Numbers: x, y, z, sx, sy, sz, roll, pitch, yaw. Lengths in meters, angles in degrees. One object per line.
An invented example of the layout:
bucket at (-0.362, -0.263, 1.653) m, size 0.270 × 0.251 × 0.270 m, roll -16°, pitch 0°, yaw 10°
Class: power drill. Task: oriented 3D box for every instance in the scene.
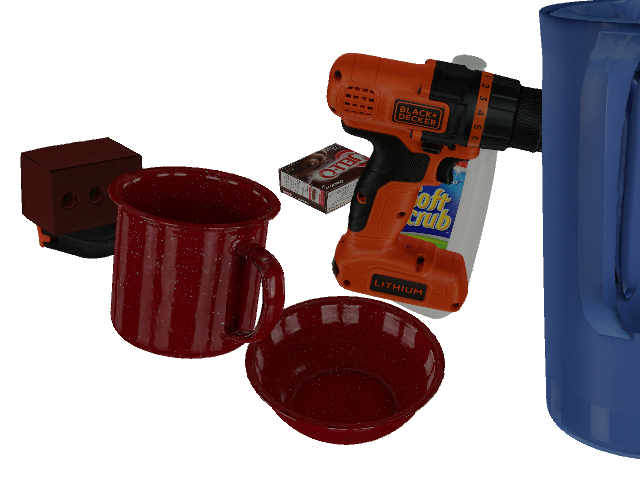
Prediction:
power drill at (0.088, -0.039, 0.773) m, size 0.184 × 0.188 × 0.057 m, roll 13°, pitch 35°, yaw 6°

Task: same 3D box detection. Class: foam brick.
foam brick at (-0.182, -0.042, 0.814) m, size 0.078 × 0.053 × 0.051 m, roll -16°, pitch 31°, yaw -36°

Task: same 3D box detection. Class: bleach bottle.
bleach bottle at (0.107, -0.053, 0.980) m, size 0.103 × 0.251 × 0.067 m, roll 28°, pitch 39°, yaw 27°

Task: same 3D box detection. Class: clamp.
clamp at (-0.189, -0.024, 1.053) m, size 0.171 × 0.039 × 0.120 m, roll 0°, pitch 33°, yaw -9°

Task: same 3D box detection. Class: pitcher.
pitcher at (0.176, -0.007, 0.571) m, size 0.149 × 0.243 × 0.145 m, roll -5°, pitch 18°, yaw -13°

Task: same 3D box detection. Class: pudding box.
pudding box at (0.015, -0.083, 1.404) m, size 0.090 × 0.039 × 0.113 m, roll 26°, pitch 42°, yaw 37°

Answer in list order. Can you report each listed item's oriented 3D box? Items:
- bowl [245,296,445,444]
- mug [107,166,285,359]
bowl at (0.020, 0.115, 0.876) m, size 0.162 × 0.055 × 0.162 m, roll 0°, pitch 35°, yaw 0°
mug at (-0.064, 0.016, 0.582) m, size 0.117 × 0.081 × 0.093 m, roll 24°, pitch 26°, yaw 35°
